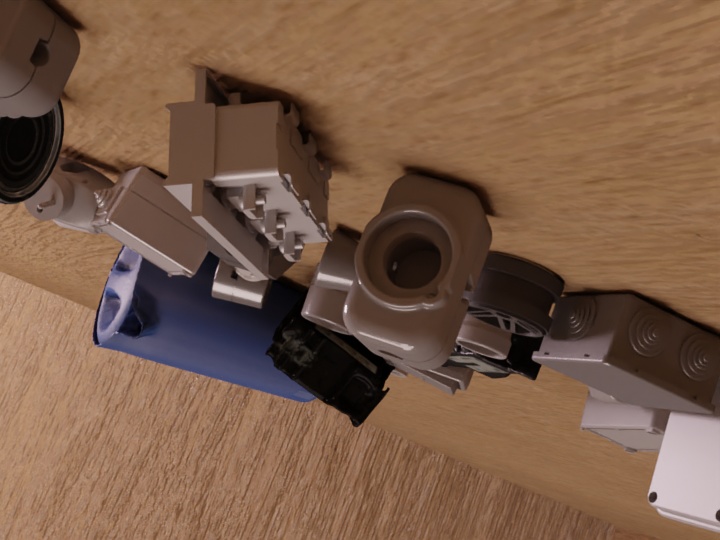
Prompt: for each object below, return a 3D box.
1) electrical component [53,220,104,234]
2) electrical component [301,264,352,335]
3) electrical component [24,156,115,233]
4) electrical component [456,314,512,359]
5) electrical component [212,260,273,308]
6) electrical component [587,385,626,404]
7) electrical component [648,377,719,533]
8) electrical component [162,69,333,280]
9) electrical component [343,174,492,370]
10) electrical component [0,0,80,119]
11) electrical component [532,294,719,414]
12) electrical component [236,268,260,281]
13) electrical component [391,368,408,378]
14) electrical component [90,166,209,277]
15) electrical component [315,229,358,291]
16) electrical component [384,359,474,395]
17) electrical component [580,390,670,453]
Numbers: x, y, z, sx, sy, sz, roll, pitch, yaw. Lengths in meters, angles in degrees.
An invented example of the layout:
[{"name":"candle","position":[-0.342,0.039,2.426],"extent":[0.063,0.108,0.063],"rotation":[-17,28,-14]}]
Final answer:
[{"name":"electrical component","position":[-0.242,-0.055,0.977],"extent":[0.081,0.043,0.043],"rotation":[11,165,42]},{"name":"electrical component","position":[-0.021,0.027,0.948],"extent":[0.055,0.047,0.055],"rotation":[20,169,4]},{"name":"electrical component","position":[-0.247,-0.061,0.875],"extent":[0.077,0.043,0.079],"rotation":[25,-162,10]},{"name":"electrical component","position":[0.094,0.036,0.777],"extent":[0.040,0.046,0.040],"rotation":[20,169,4]},{"name":"electrical component","position":[-0.105,0.005,0.989],"extent":[0.047,0.055,0.055],"rotation":[17,169,0]},{"name":"electrical component","position":[0.198,0.078,0.797],"extent":[0.043,0.043,0.062],"rotation":[25,168,-21]},{"name":"electrical component","position":[0.247,0.117,0.710],"extent":[0.057,0.113,0.078],"rotation":[23,170,-27]},{"name":"electrical component","position":[-0.056,-0.049,0.589],"extent":[0.063,0.078,0.121],"rotation":[-4,164,10]},{"name":"electrical component","position":[0.031,0.000,0.582],"extent":[0.054,0.095,0.059],"rotation":[17,169,19]},{"name":"electrical component","position":[-0.196,-0.116,0.552],"extent":[0.095,0.053,0.059],"rotation":[17,169,23]},{"name":"electrical component","position":[0.175,0.052,0.696],"extent":[0.100,0.048,0.100],"rotation":[25,169,-19]},{"name":"electrical component","position":[-0.091,-0.023,0.845],"extent":[0.048,0.048,0.062],"rotation":[13,160,38]},{"name":"electrical component","position":[0.031,0.080,1.114],"extent":[0.055,0.047,0.055],"rotation":[21,170,4]},{"name":"electrical component","position":[-0.165,-0.044,0.855],"extent":[0.096,0.061,0.062],"rotation":[34,165,-23]},{"name":"electrical component","position":[0.000,0.000,0.782],"extent":[0.055,0.045,0.045],"rotation":[20,169,3]},{"name":"electrical component","position":[0.059,0.070,0.973],"extent":[0.096,0.061,0.061],"rotation":[19,169,12]},{"name":"electrical component","position":[0.232,0.107,0.844],"extent":[0.062,0.061,0.096],"rotation":[26,161,-27]}]
